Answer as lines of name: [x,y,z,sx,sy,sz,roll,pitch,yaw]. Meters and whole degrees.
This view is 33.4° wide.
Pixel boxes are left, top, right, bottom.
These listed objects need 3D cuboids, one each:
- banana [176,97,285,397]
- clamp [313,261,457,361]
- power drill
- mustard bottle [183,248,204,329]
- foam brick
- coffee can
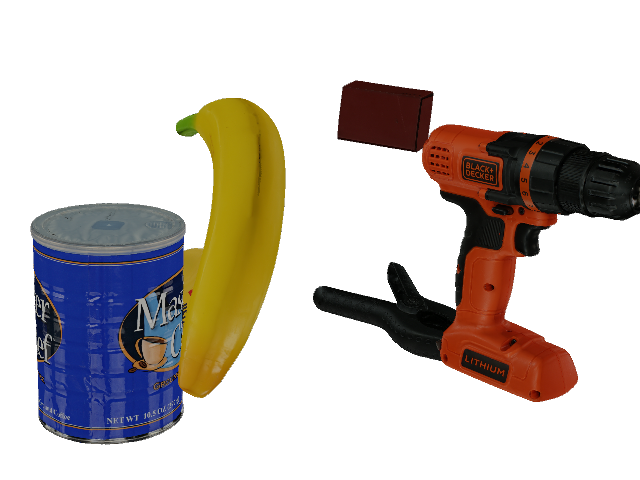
banana: [-0.045,-0.014,0.540,0.037,0.198,0.070,23,-52,-25]
clamp: [0.091,0.070,1.062,0.172,0.039,0.120,27,39,31]
power drill: [0.149,0.015,0.764,0.057,0.188,0.185,-14,22,-37]
mustard bottle: [-0.125,0.059,0.992,0.058,0.096,0.191,11,22,30]
foam brick: [0.060,-0.116,0.994,0.078,0.051,0.053,11,17,16]
coffee can: [-0.145,0.054,0.738,0.103,0.140,0.103,2,17,-1]
